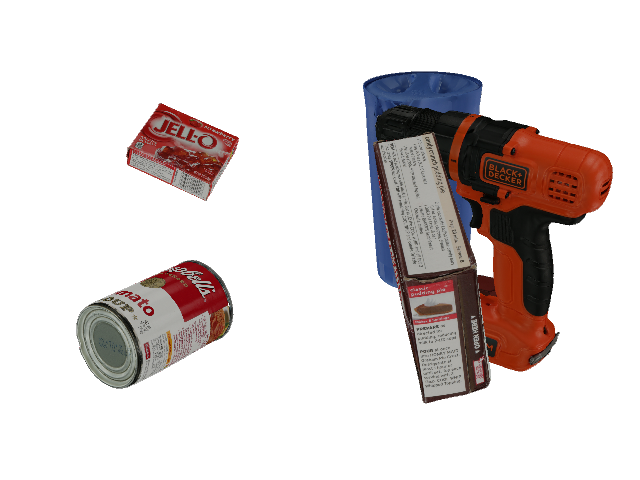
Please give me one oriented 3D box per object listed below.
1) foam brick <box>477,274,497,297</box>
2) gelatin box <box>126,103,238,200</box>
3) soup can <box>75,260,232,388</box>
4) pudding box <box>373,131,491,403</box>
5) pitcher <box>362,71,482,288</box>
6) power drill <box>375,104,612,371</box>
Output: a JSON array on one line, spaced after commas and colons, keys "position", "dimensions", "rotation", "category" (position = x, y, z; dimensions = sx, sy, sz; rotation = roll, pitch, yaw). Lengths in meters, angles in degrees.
[{"position": [0.166, 0.080, 1.107], "dimensions": [0.053, 0.078, 0.051], "rotation": [12, 17, 41], "category": "foam brick"}, {"position": [-0.135, -0.089, 1.049], "dimensions": [0.089, 0.073, 0.030], "rotation": [25, -42, 1], "category": "gelatin box"}, {"position": [-0.125, 0.062, 0.806], "dimensions": [0.069, 0.068, 0.102], "rotation": [0, 17, 39], "category": "soup can"}, {"position": [0.056, 0.012, 0.554], "dimensions": [0.039, 0.090, 0.113], "rotation": [-13, 40, 2], "category": "pudding box"}, {"position": [0.125, -0.072, 1.241], "dimensions": [0.149, 0.243, 0.145], "rotation": [-5, 22, -7], "category": "pitcher"}, {"position": [0.120, -0.004, 0.813], "dimensions": [0.185, 0.188, 0.057], "rotation": [20, 35, 30], "category": "power drill"}]
